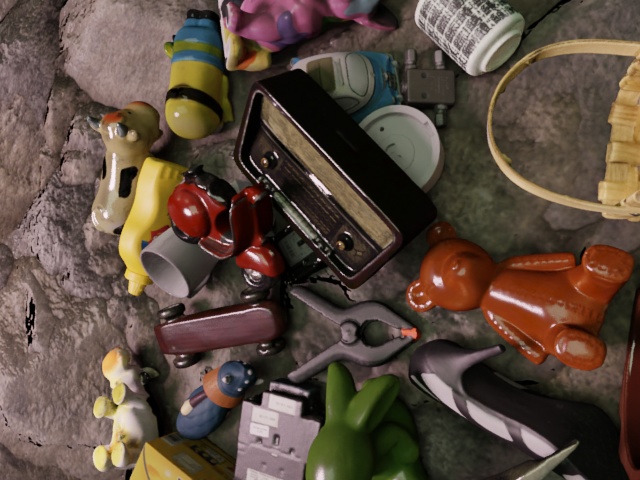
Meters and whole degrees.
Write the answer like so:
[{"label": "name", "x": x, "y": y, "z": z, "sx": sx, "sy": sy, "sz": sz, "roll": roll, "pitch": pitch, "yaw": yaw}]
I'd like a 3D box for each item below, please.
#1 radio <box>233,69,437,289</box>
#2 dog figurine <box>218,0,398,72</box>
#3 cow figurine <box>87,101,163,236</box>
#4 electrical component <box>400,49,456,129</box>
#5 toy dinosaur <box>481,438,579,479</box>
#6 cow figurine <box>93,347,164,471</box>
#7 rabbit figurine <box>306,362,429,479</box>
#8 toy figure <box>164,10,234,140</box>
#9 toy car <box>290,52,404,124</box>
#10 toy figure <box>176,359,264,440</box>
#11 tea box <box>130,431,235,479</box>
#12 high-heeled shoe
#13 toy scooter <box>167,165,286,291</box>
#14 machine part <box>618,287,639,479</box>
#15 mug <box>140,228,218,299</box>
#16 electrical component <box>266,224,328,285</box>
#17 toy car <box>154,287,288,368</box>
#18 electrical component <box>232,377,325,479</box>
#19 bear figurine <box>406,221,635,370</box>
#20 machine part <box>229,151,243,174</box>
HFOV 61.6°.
[{"label": "radio", "x": 0.006, "y": -0.065, "z": 0.596, "sx": 0.230, "sy": 0.073, "sz": 0.131, "roll": 49, "pitch": 142, "yaw": 12}, {"label": "dog figurine", "x": -0.016, "y": -0.291, "z": 0.682, "sx": 0.219, "sy": 0.191, "sz": 0.108, "roll": -5, "pitch": 79, "yaw": -10}, {"label": "cow figurine", "x": -0.275, "y": -0.101, "z": 0.764, "sx": 0.086, "sy": 0.127, "sz": 0.194, "roll": 18, "pitch": 96, "yaw": 21}, {"label": "electrical component", "x": 0.126, "y": -0.177, "z": 0.631, "sx": 0.063, "sy": 0.021, "sz": 0.094, "roll": -1, "pitch": 86, "yaw": -6}, {"label": "toy dinosaur", "x": 0.120, "y": 0.353, "z": 0.540, "sx": 0.192, "sy": 0.131, "sz": 0.404, "roll": 17, "pitch": 89, "yaw": 41}, {"label": "cow figurine", "x": -0.261, "y": 0.236, "z": 0.758, "sx": 0.068, "sy": 0.098, "sz": 0.167, "roll": -28, "pitch": 56, "yaw": 26}, {"label": "rabbit figurine", "x": 0.047, "y": 0.216, "z": 0.568, "sx": 0.121, "sy": 0.170, "sz": 0.159, "roll": 5, "pitch": 89, "yaw": 24}, {"label": "toy figure", "x": -0.174, "y": -0.229, "z": 0.749, "sx": 0.082, "sy": 0.089, "sz": 0.180, "roll": 4, "pitch": 89, "yaw": 32}, {"label": "toy car", "x": 0.015, "y": -0.178, "z": 0.653, "sx": 0.162, "sy": 0.103, "sz": 0.109, "roll": -8, "pitch": 84, "yaw": 25}, {"label": "toy figure", "x": -0.135, "y": 0.203, "z": 0.702, "sx": 0.058, "sy": 0.064, "sz": 0.154, "roll": 49, "pitch": 116, "yaw": 18}, {"label": "tea box", "x": -0.146, "y": 0.321, "z": 0.688, "sx": 0.170, "sy": 0.098, "sz": 0.068, "roll": 27, "pitch": 96, "yaw": 25}, {"label": "high-heeled shoe", "x": 0.205, "y": 0.197, "z": 0.565, "sx": 0.249, "sy": 0.086, "sz": 0.145, "roll": 48, "pitch": 141, "yaw": 2}, {"label": "toy scooter", "x": -0.109, "y": -0.031, "z": 0.631, "sx": 0.184, "sy": 0.075, "sz": 0.135, "roll": 36, "pitch": 140, "yaw": 20}, {"label": "machine part", "x": 0.313, "y": 0.112, "z": 0.440, "sx": 0.087, "sy": 0.201, "sz": 0.201, "roll": 7, "pitch": 88, "yaw": 22}, {"label": "mug", "x": -0.170, "y": 0.022, "z": 0.727, "sx": 0.081, "sy": 0.109, "sz": 0.107, "roll": 14, "pitch": 48, "yaw": 31}, {"label": "electrical component", "x": -0.001, "y": -0.002, "z": 0.676, "sx": 0.119, "sy": 0.047, "sz": 0.075, "roll": -32, "pitch": 74, "yaw": 20}, {"label": "toy car", "x": -0.134, "y": 0.117, "z": 0.723, "sx": 0.202, "sy": 0.053, "sz": 0.089, "roll": -14, "pitch": 100, "yaw": 24}, {"label": "electrical component", "x": -0.041, "y": 0.244, "z": 0.668, "sx": 0.115, "sy": 0.058, "sz": 0.134, "roll": 9, "pitch": 89, "yaw": 23}, {"label": "bear figurine", "x": 0.187, "y": 0.045, "z": 0.546, "sx": 0.196, "sy": 0.132, "sz": 0.120, "roll": 23, "pitch": 82, "yaw": 18}, {"label": "machine part", "x": -0.058, "y": -0.103, "z": 0.715, "sx": 0.139, "sy": 0.039, "sz": 0.084, "roll": 42, "pitch": 98, "yaw": 23}]
